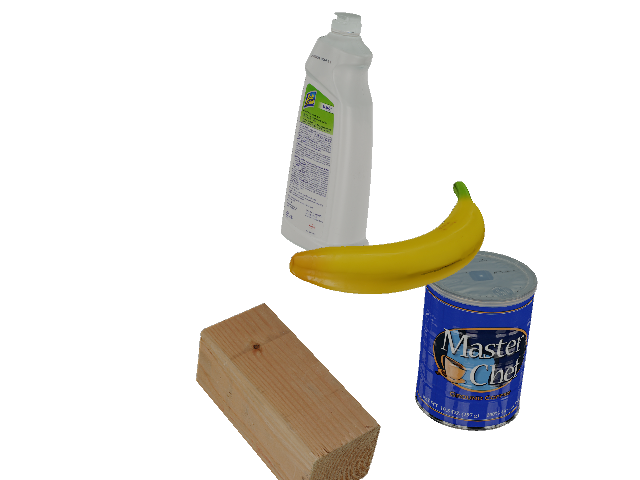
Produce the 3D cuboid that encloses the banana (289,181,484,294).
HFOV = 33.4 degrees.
[{"bbox_3d":[0.067,0.008,0.822,0.197,0.037,0.070,-22,45,-39],"label":"banana"}]

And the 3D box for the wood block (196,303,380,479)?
[{"bbox_3d":[-0.039,0.176,1.157,0.090,0.090,0.206,-22,50,-32],"label":"wood block"}]

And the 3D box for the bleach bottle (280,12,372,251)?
[{"bbox_3d":[0.018,-0.112,1.134,0.067,0.251,0.103,-10,26,-42],"label":"bleach bottle"}]

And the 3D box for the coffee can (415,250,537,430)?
[{"bbox_3d":[0.146,0.094,1.016,0.103,0.140,0.103,2,25,-1],"label":"coffee can"}]
